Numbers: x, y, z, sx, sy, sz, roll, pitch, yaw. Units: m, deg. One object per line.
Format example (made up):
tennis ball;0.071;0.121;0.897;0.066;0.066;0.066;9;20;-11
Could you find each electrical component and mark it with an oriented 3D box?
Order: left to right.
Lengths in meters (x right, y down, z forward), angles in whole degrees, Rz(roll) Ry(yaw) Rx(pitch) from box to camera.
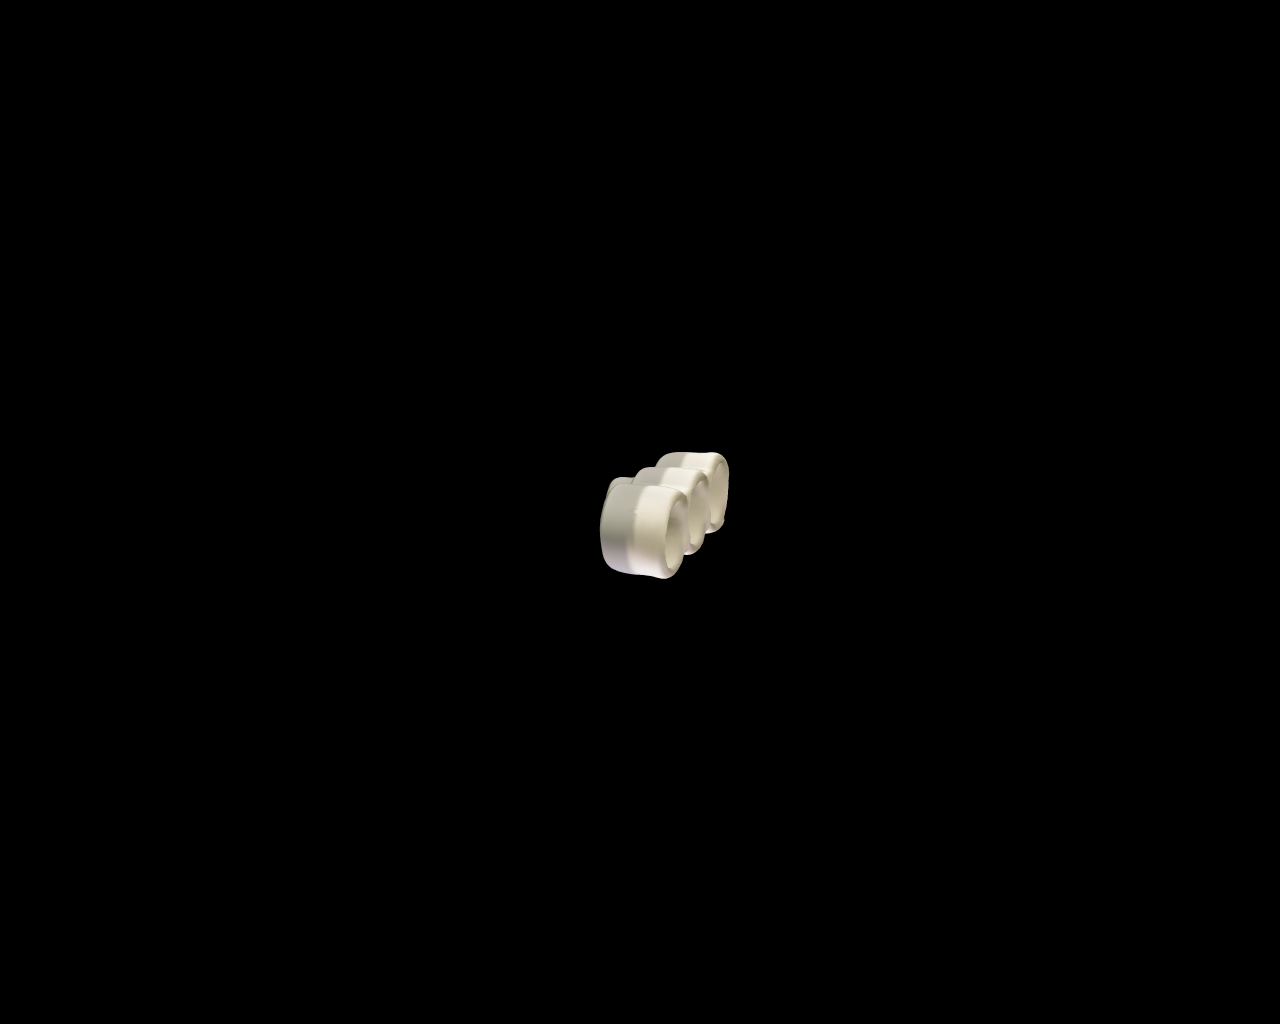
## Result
electrical component;0.001;-0.003;0.650;0.074;0.052;0.138;6;17;19
